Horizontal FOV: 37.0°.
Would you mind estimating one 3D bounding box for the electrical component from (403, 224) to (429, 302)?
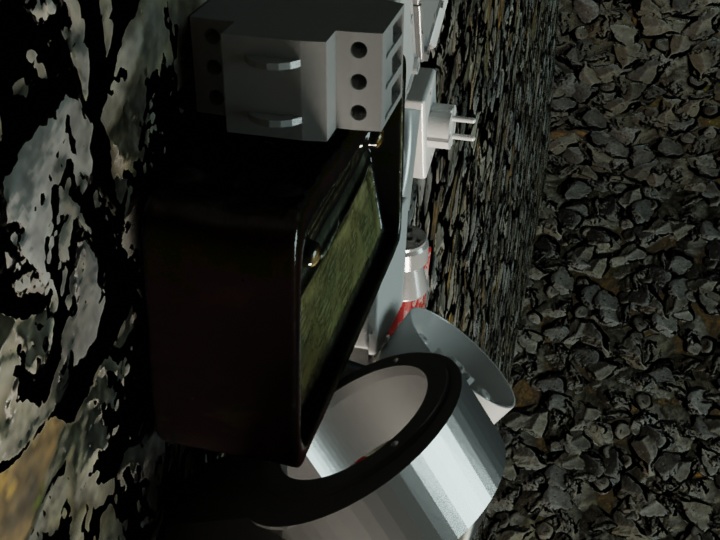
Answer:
[{"bbox_3d":[0.038,-0.006,0.947,0.045,0.045,0.055,-67,161,-51],"label":"electrical component"}]

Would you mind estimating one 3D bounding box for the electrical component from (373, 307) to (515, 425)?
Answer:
[{"bbox_3d":[0.060,0.075,0.757,0.064,0.099,0.099,-48,166,1],"label":"electrical component"}]

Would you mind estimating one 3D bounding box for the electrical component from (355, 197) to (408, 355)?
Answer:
[{"bbox_3d":[0.000,0.000,0.766,0.099,0.048,0.099,-58,153,-63],"label":"electrical component"}]

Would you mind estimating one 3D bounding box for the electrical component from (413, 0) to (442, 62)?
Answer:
[{"bbox_3d":[0.023,-0.194,0.718,0.061,0.061,0.096,82,20,-52],"label":"electrical component"}]

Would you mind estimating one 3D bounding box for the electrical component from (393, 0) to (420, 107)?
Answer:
[{"bbox_3d":[-0.002,-0.138,0.638,0.096,0.061,0.061,82,20,-52],"label":"electrical component"}]

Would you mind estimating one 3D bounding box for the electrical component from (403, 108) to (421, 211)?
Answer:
[{"bbox_3d":[0.016,-0.083,0.801,0.079,0.043,0.077,-27,124,-76],"label":"electrical component"}]

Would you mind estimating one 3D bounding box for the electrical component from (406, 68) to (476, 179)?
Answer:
[{"bbox_3d":[0.059,-0.121,0.898,0.083,0.076,0.047,85,18,-46],"label":"electrical component"}]

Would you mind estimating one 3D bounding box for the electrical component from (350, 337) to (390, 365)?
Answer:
[{"bbox_3d":[0.008,0.066,0.813,0.048,0.062,0.048,8,90,-80],"label":"electrical component"}]

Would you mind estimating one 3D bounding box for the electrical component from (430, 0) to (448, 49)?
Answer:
[{"bbox_3d":[0.037,-0.194,0.803,0.055,0.055,0.047,-6,107,-78],"label":"electrical component"}]
